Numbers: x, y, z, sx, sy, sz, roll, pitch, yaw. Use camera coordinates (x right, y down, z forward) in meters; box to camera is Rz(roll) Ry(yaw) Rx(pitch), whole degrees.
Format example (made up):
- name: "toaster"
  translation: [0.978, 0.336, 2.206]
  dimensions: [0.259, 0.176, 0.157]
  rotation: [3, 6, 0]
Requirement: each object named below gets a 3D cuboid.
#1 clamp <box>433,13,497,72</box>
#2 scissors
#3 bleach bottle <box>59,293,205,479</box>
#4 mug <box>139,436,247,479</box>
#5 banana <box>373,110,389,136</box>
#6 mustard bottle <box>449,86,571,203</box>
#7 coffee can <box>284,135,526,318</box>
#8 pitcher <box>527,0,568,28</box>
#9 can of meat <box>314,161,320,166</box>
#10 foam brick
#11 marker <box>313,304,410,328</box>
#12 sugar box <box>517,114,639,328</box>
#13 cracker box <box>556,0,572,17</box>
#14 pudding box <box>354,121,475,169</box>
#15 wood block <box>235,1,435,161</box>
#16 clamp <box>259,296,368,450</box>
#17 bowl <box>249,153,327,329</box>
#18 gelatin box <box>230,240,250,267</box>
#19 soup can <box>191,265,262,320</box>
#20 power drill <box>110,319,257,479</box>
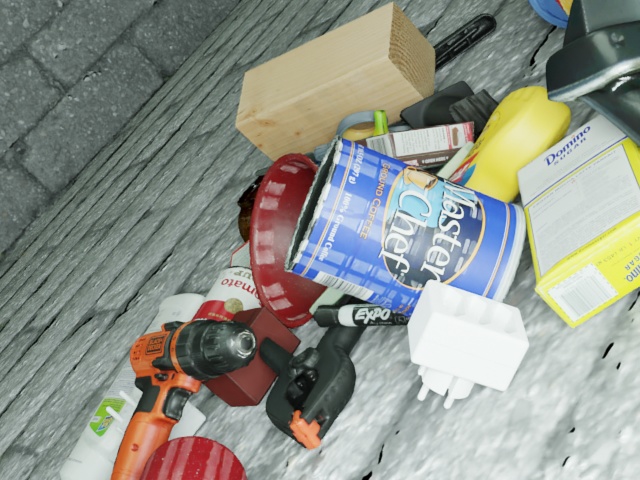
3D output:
- name: "clamp"
  translation: [0.112, -0.198, 1.276]
  dimensions: [0.164, 0.036, 0.210]
  rotation: [-50, 23, -21]
- name: "scissors"
  translation: [0.004, -0.104, 1.156]
  dimensions: [0.202, 0.096, 0.016]
  rotation: [-8, 67, 19]
- name: "bleach bottle"
  translation: [-0.188, 0.170, 1.076]
  dimensions: [0.103, 0.068, 0.250]
  rotation: [-15, 37, 58]
- name: "mug"
  translation: [-0.100, 0.208, 0.784]
  dimensions: [0.081, 0.093, 0.117]
  rotation: [-81, 4, -69]
- name: "banana"
  translation: [0.022, -0.063, 1.133]
  dimensions: [0.037, 0.069, 0.198]
  rotation: [-15, -14, -48]
- name: "mustard bottle"
  translation: [0.123, -0.033, 0.852]
  dimensions: [0.191, 0.058, 0.096]
  rotation: [-52, 4, -20]
- name: "coffee can"
  translation: [0.058, -0.001, 0.748]
  dimensions: [0.103, 0.140, 0.103]
  rotation: [-160, 91, -84]
- name: "pitcher"
  translation: [0.236, -0.301, 1.090]
  dimensions: [0.149, 0.145, 0.242]
  rotation: [-53, 16, 26]
- name: "can of meat"
  translation: [0.018, -0.127, 1.293]
  dimensions: [0.084, 0.057, 0.102]
  rotation: [-44, 18, 7]
- name: "foam brick"
  translation: [-0.065, 0.107, 0.968]
  dimensions: [0.053, 0.051, 0.078]
  rotation: [-15, 34, 54]
- name: "marker"
  translation: [0.045, 0.059, 0.833]
  dimensions: [0.121, 0.020, 0.020]
  rotation: [-5, 40, 37]
- name: "sugar box"
  translation: [0.187, -0.022, 0.722]
  dimensions: [0.093, 0.048, 0.176]
  rotation: [-36, 16, 23]
- name: "cracker box"
  translation: [0.244, -0.249, 0.824]
  dimensions: [0.164, 0.213, 0.072]
  rotation: [-47, 18, -8]
- name: "pudding box"
  translation: [0.083, -0.085, 1.012]
  dimensions: [0.089, 0.039, 0.114]
  rotation: [-11, 6, -21]
- name: "wood block"
  translation: [0.017, -0.168, 1.190]
  dimensions: [0.206, 0.090, 0.091]
  rotation: [-20, 47, 32]
- name: "clamp"
  translation: [-0.013, 0.109, 0.869]
  dimensions: [0.120, 0.039, 0.171]
  rotation: [-32, 18, 29]
- name: "bowl"
  translation: [-0.007, 0.001, 0.991]
  dimensions: [0.162, 0.055, 0.162]
  rotation: [-5, 84, 60]
- name: "gelatin box"
  translation: [-0.064, 0.026, 1.170]
  dimensions: [0.073, 0.030, 0.089]
  rotation: [-38, 24, 20]
- name: "soup can"
  translation: [-0.090, 0.083, 1.044]
  dimensions: [0.069, 0.068, 0.102]
  rotation: [-26, 26, 44]
- name: "power drill"
  translation: [-0.126, 0.157, 0.892]
  dimensions: [0.185, 0.057, 0.187]
  rotation: [-17, 51, 56]
